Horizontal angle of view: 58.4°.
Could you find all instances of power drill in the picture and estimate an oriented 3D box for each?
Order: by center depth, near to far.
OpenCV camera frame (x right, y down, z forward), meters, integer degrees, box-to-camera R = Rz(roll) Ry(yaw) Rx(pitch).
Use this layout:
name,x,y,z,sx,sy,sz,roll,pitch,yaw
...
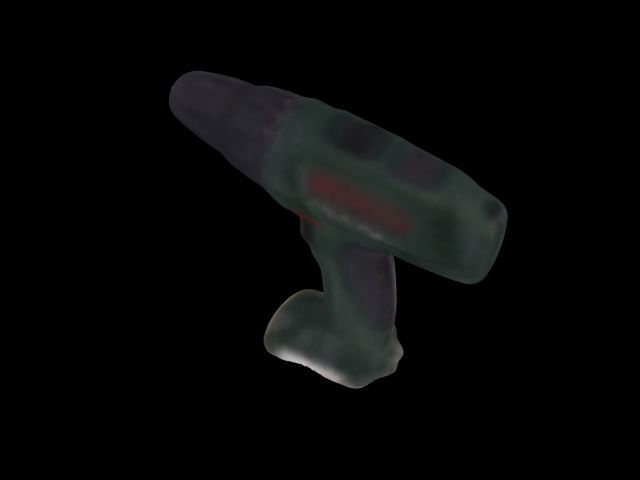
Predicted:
name,x,y,z,sx,sy,sz,roll,pitch,yaw
power drill,0.004,0.001,0.400,0.229,0.208,0.076,18,44,19
